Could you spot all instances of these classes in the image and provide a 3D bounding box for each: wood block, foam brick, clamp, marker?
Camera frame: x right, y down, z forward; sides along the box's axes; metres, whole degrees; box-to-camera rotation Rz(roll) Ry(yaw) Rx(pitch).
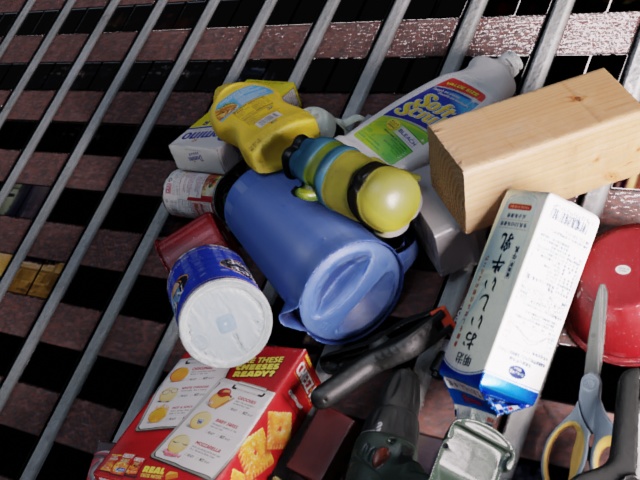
[{"bbox_3d":[0.227,-0.096,1.126,0.206,0.090,0.091,-19,45,-9],"label":"wood block"},{"bbox_3d":[0.012,0.223,1.124,0.051,0.053,0.078,17,70,41],"label":"foam brick"},{"bbox_3d":[0.264,0.210,0.913,0.209,0.036,0.165,-32,54,-16],"label":"clamp"},{"bbox_3d":[0.149,0.095,1.144,0.020,0.020,0.121,15,68,41],"label":"marker"},{"bbox_3d":[0.064,0.119,1.153,0.171,0.039,0.120,-28,16,2],"label":"clamp"}]

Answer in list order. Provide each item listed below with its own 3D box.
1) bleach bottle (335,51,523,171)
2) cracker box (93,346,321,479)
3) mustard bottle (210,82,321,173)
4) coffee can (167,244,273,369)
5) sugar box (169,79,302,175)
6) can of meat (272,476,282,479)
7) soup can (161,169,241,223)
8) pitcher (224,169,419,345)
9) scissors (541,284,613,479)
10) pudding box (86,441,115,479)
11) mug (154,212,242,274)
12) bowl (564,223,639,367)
[{"bbox_3d":[0.137,-0.149,1.274,0.250,0.068,0.103,-39,63,-14],"label":"bleach bottle"},{"bbox_3d":[-0.117,0.209,1.169,0.164,0.072,0.213,1,39,34],"label":"cracker box"},{"bbox_3d":[-0.085,-0.154,1.345,0.096,0.058,0.192,-33,40,-14],"label":"mustard bottle"},{"bbox_3d":[-0.117,0.072,1.211,0.103,0.102,0.140,-43,20,1],"label":"coffee can"},{"bbox_3d":[-0.113,-0.156,1.449,0.093,0.048,0.176,9,40,38],"label":"sugar box"},{"bbox_3d":[-0.037,0.308,1.093,0.084,0.057,0.102,-50,44,-4],"label":"can of meat"},{"bbox_3d":[-0.155,-0.060,1.434,0.102,0.068,0.068,7,63,39],"label":"soup can"},{"bbox_3d":[-0.008,0.002,1.256,0.243,0.149,0.145,45,114,48],"label":"pitcher"},{"bbox_3d":[0.268,0.149,0.992,0.096,0.016,0.202,21,88,33],"label":"scissors"},{"bbox_3d":[-0.211,0.283,1.219,0.113,0.039,0.090,7,61,10],"label":"pudding box"},{"bbox_3d":[-0.153,0.015,1.374,0.081,0.093,0.117,-33,11,4],"label":"mug"},{"bbox_3d":[0.307,0.041,1.050,0.162,0.055,0.162,-19,50,24],"label":"bowl"}]
